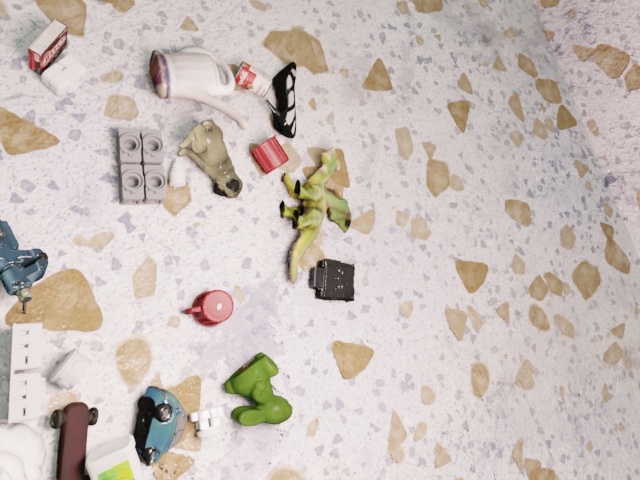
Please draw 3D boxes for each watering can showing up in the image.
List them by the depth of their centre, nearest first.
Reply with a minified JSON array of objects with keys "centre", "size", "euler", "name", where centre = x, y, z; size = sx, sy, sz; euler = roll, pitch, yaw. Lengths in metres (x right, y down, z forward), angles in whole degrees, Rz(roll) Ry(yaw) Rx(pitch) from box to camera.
[{"centre":[-0.329,-0.413,1.374],"size":[0.225,0.101,0.355],"euler":[-8,54,-26],"name":"watering can"}]

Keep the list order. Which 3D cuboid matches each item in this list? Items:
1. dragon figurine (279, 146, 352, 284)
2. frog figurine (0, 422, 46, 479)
[{"centre":[0.005,-0.076,1.502],"size":[0.242,0.121,0.413],"euler":[7,80,-36],"name":"dragon figurine"},{"centre":[-0.592,0.417,0.983],"size":[0.124,0.157,0.137],"euler":[-34,93,-33],"name":"frog figurine"}]
